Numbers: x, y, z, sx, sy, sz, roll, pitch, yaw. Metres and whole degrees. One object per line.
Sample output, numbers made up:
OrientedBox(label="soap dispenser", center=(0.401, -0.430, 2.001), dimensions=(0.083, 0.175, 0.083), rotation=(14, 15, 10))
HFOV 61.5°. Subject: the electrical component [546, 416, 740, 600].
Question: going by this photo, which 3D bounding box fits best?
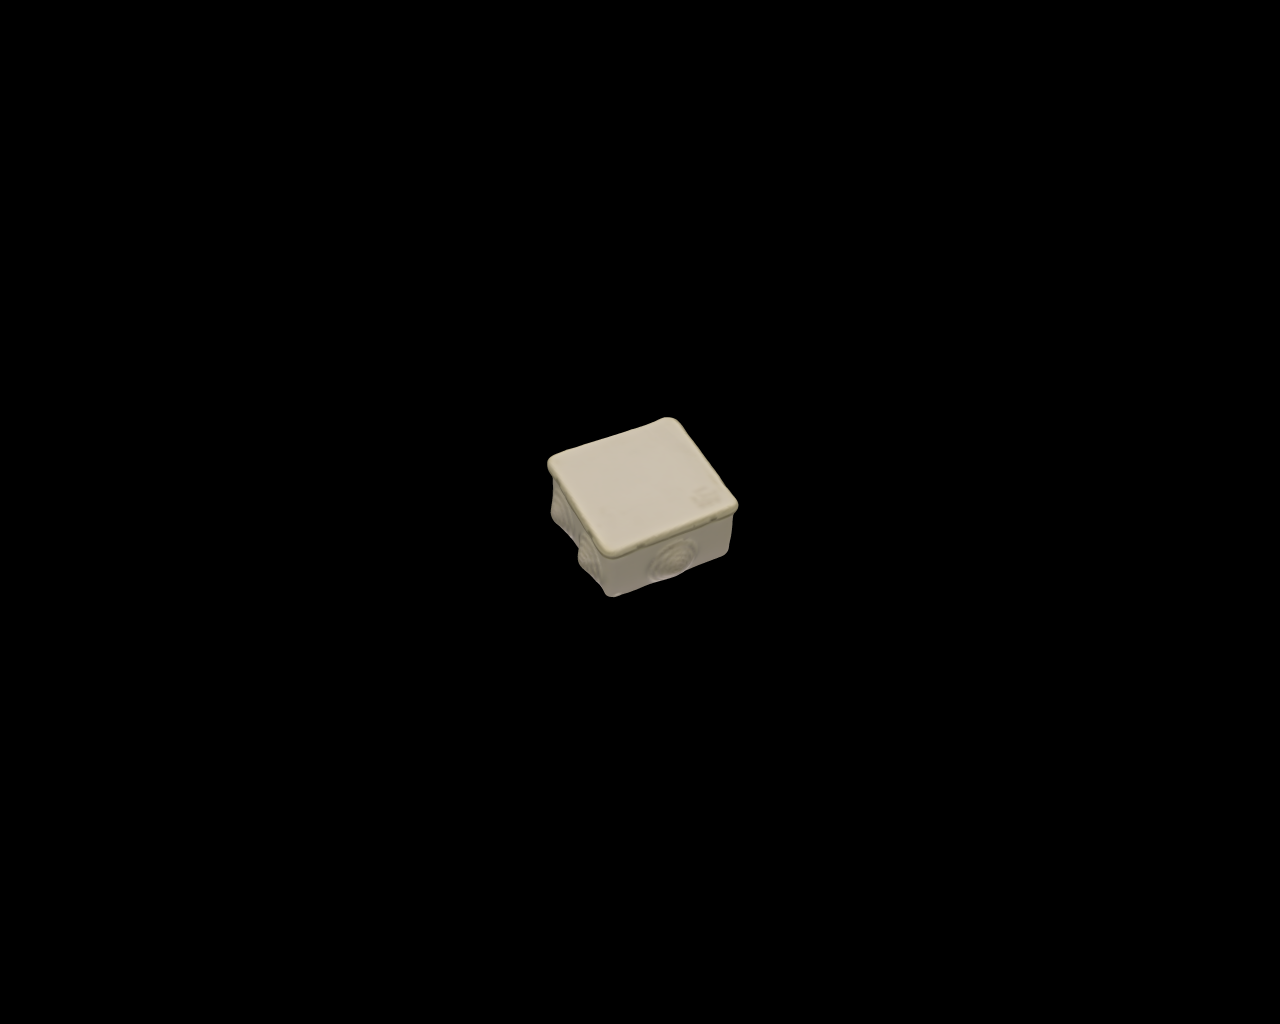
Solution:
OrientedBox(label="electrical component", center=(0.001, -0.003, 0.650), dimensions=(0.100, 0.048, 0.100), rotation=(-20, 50, -17))
